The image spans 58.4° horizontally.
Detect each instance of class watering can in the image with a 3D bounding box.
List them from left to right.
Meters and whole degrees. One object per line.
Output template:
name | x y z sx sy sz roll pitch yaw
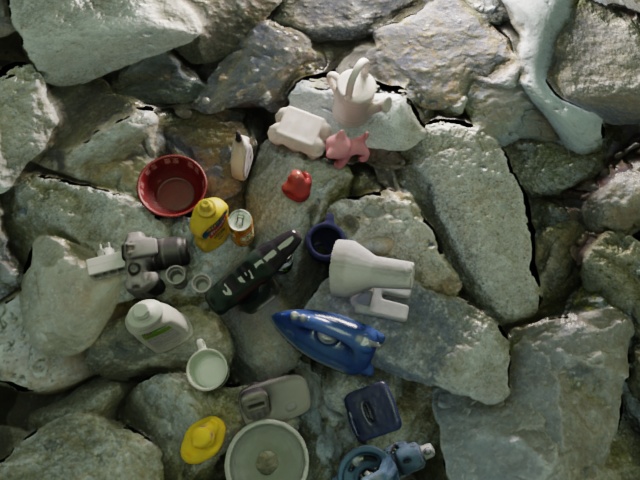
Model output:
watering can | 0.095 -0.367 1.404 0.173 0.194 0.101 12 69 0

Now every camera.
camera | -0.360 0.045 1.267 0.137 0.101 0.143 -7 71 -7

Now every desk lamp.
desk lamp | 0.114 0.086 1.230 0.203 0.213 0.118 11 69 0

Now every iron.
iron | 0.011 0.196 1.220 0.258 0.141 0.119 20 70 3

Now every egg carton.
egg carton | -0.049 -0.267 1.423 0.150 0.069 0.107 20 70 3

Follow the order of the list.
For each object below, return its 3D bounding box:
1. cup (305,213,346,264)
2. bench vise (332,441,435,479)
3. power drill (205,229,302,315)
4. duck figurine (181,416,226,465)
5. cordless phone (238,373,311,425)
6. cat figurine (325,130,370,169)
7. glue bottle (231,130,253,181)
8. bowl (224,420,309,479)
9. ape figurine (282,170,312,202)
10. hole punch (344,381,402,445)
cup | 0.012 0.005 1.315 0.091 0.095 0.118 9 69 -1
bench vise | 0.122 0.434 1.100 0.208 0.220 0.121 -38 77 -16
power drill | -0.135 0.081 1.215 0.230 0.208 0.075 -38 77 -16
duck figurine | -0.239 0.403 1.154 0.077 0.086 0.105 40 72 10
cordless phone | -0.091 0.316 1.145 0.148 0.185 0.094 -18 72 -11
cat figurine | 0.063 -0.229 1.392 0.128 0.118 0.067 -22 73 -12
glue bottle | -0.184 -0.208 1.335 0.037 0.173 0.078 15 69 2
bowl | -0.106 0.449 1.154 0.167 0.075 0.167 2 70 -4
ape figurine | -0.054 -0.136 1.363 0.078 0.092 0.076 -13 71 -9
hole punch | 0.108 0.361 1.194 0.101 0.091 0.108 -17 72 -10
